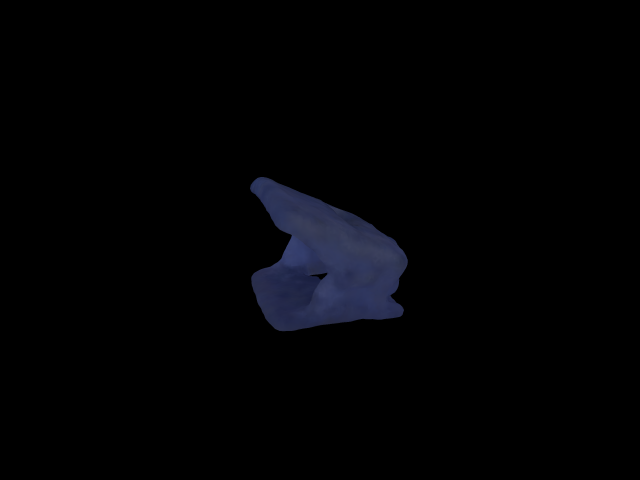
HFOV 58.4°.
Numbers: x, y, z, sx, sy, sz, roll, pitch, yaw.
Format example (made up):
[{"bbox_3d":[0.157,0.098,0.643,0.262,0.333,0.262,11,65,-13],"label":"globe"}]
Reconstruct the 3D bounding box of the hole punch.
[{"bbox_3d":[0.004,0.001,0.400,0.101,0.091,0.108,-6,19,-16],"label":"hole punch"}]
